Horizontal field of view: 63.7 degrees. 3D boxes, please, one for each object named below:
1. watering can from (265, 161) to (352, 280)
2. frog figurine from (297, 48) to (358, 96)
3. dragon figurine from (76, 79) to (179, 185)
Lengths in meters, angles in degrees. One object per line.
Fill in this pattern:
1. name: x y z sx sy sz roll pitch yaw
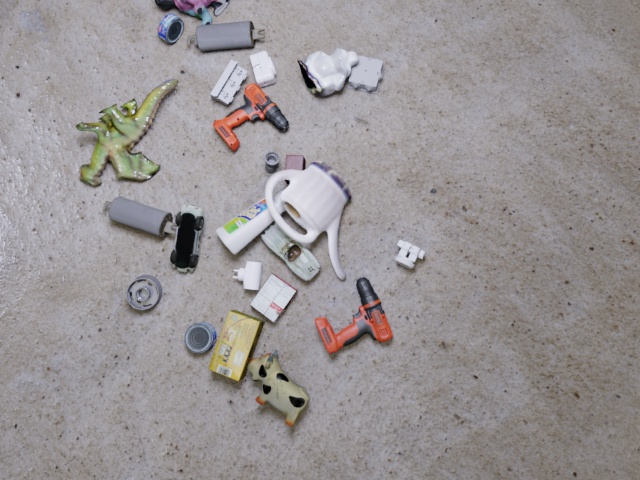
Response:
1. watering can: 0.004 -0.072 1.433 0.345 0.104 0.227 46 72 -14
2. frog figurine: 0.030 -0.501 1.506 0.160 0.120 0.139 -32 64 -12
3. dragon figurine: -0.565 -0.297 1.555 0.410 0.123 0.241 -26 97 4
